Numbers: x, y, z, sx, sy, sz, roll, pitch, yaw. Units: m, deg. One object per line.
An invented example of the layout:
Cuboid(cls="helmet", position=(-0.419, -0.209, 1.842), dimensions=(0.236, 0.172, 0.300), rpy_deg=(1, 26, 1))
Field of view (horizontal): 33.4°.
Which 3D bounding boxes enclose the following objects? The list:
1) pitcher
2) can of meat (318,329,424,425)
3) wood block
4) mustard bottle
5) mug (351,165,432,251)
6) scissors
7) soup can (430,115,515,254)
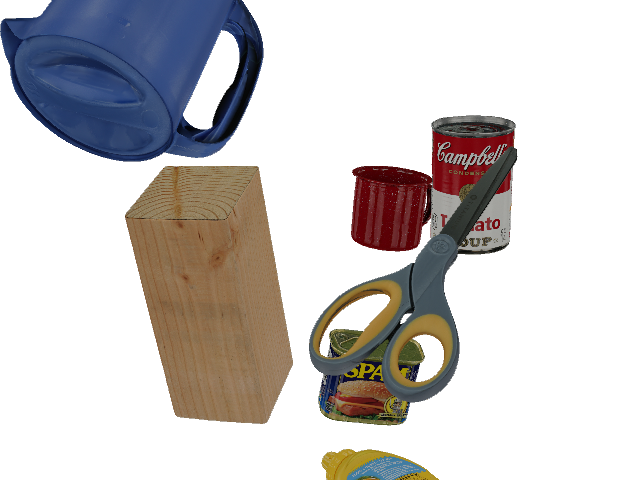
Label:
Cuboid(cls="pitcher", position=(-0.125, -0.186, 0.852), dimensions=(0.145, 0.242, 0.149), rpy_deg=(5, -36, 26))
Cuboid(cls="can of meat", position=(0.052, 0.149, 1.149), dimensions=(0.102, 0.084, 0.057), rpy_deg=(8, 22, -10))
Cuboid(cls="wood block", position=(-0.091, 0.048, 0.919), dimensions=(0.090, 0.206, 0.090), rpy_deg=(2, 32, 17))
Cuboid(cls="mustard bottle", position=(0.067, 0.237, 0.966), dimensions=(0.096, 0.058, 0.192), rpy_deg=(-17, 26, -36))
Cuboid(cls="mug", position=(0.088, -0.038, 1.242), dimensions=(0.117, 0.081, 0.093), rpy_deg=(-8, 21, -39))
Cuboid(cls="scissors", position=(0.082, 0.022, 0.647), dimensions=(0.201, 0.016, 0.096), rpy_deg=(-38, 56, -18))
Cuboid(cls="soup can", position=(0.124, -0.047, 0.882), dimensions=(0.068, 0.102, 0.068), rpy_deg=(-1, 19, 0))
